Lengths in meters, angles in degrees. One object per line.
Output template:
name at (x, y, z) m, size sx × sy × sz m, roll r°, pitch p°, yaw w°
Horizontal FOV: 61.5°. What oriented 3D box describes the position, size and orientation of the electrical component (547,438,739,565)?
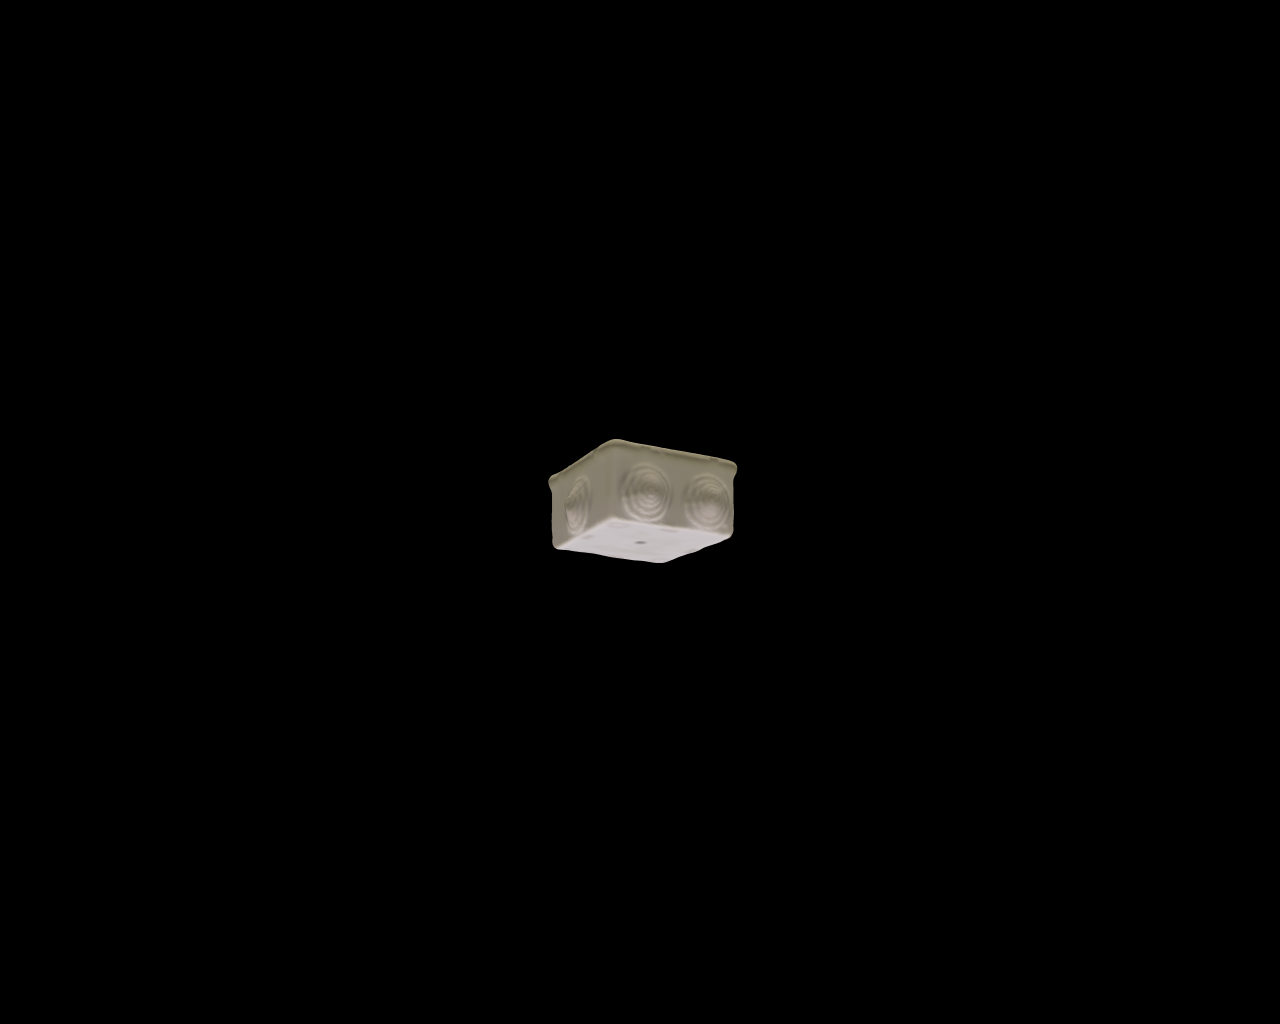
electrical component at (0.001, -0.003, 0.650) m, size 0.100 × 0.048 × 0.099 m, roll 9°, pitch -19°, yaw -29°
